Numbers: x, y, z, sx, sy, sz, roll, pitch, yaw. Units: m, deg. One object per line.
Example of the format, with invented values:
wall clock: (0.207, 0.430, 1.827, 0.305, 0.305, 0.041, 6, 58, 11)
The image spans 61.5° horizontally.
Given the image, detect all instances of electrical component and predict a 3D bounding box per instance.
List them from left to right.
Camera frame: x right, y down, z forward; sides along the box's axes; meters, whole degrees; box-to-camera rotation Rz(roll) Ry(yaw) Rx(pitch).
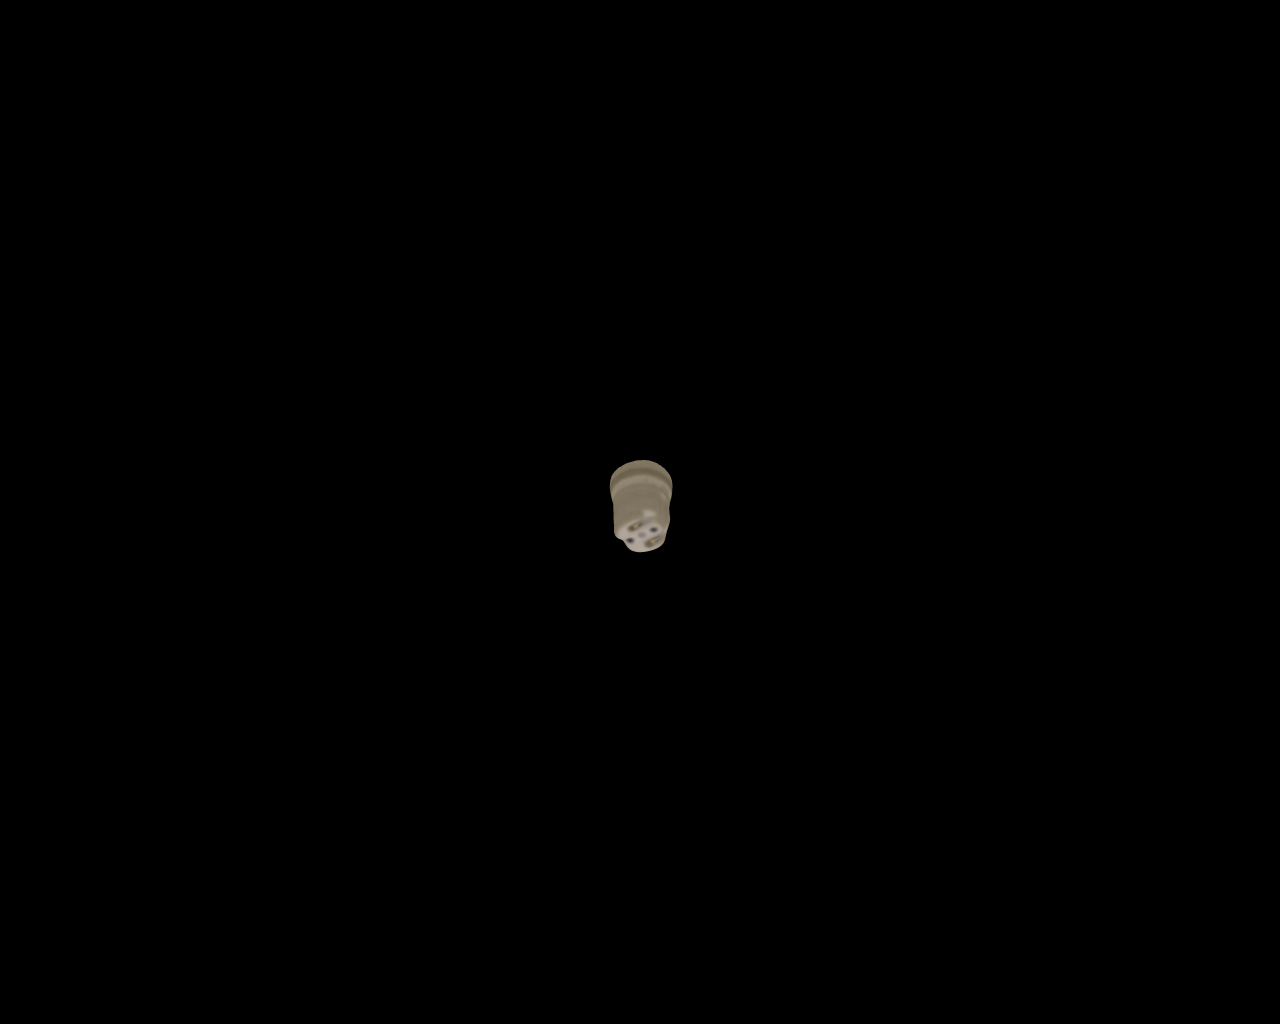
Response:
electrical component: (0.001, -0.003, 0.650, 0.040, 0.046, 0.040, 0, -41, 0)
